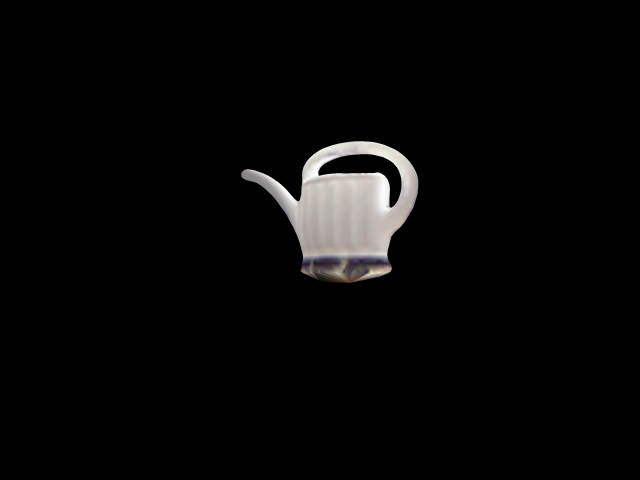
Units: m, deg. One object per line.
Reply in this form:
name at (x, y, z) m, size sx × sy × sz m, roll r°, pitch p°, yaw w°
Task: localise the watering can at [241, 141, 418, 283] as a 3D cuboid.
watering can at (0.003, -0.043, 0.850) m, size 0.346 × 0.225 × 0.104 m, roll -3°, pitch -7°, yaw 35°
